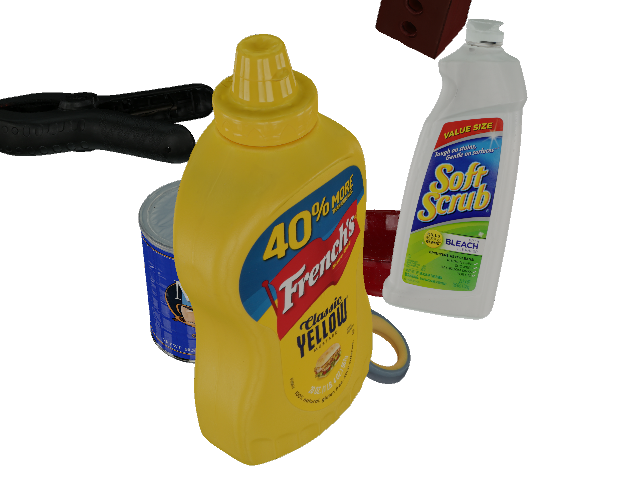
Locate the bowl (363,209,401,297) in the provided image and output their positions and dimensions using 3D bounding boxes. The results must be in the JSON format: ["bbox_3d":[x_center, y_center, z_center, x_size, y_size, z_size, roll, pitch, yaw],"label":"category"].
[{"bbox_3d":[0.072,0.017,1.102,0.162,0.055,0.162,1,19,-1],"label":"bowl"}]

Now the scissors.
[{"bbox_3d":[0.012,0.032,0.771,0.096,0.201,0.016,10,-47,-13],"label":"scissors"}]

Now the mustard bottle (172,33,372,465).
[{"bbox_3d":[-0.018,0.002,0.455,0.058,0.192,0.096,27,47,33],"label":"mustard bottle"}]

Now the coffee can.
[{"bbox_3d":[-0.110,0.028,0.981,0.103,0.140,0.103,1,41,-1],"label":"coffee can"}]

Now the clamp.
[{"bbox_3d":[-0.153,-0.083,0.726,0.171,0.039,0.120,5,18,10],"label":"clamp"}]

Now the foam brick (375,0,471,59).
[{"bbox_3d":[0.078,-0.179,0.756,0.053,0.051,0.078,29,-34,14],"label":"foam brick"}]

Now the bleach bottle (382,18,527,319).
[{"bbox_3d":[0.117,-0.063,0.915,0.103,0.251,0.068,9,18,13],"label":"bleach bottle"}]
